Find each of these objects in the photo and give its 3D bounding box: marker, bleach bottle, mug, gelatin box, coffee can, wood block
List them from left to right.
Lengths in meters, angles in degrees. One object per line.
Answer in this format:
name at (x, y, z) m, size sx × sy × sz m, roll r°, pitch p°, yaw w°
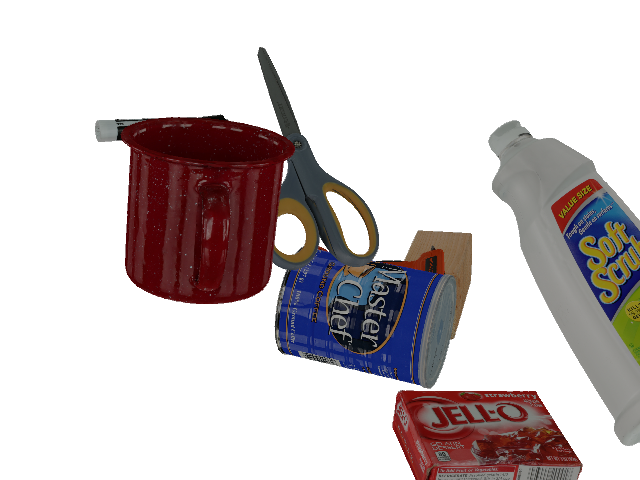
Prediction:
marker at (-0.138, -0.100, 0.946) m, size 0.120 × 0.020 × 0.020 m, roll -6°, pitch 3°, yaw -25°
mug at (-0.061, -0.012, 0.572) m, size 0.093 × 0.081 × 0.117 m, roll 2°, pitch 20°, yaw -14°
coffee can at (0.042, 0.068, 0.965) m, size 0.140 × 0.103 × 0.102 m, roll 11°, pitch 3°, yaw 17°
wood block at (0.174, 0.063, 1.624) m, size 0.091 × 0.090 × 0.206 m, roll 4°, pitch 22°, yaw 13°
gelatin box at (0.092, 0.115, 0.605) m, size 0.089 × 0.030 × 0.073 m, roll 3°, pitch 24°, yaw -12°
bleach bottle at (0.193, 0.016, 0.774) m, size 0.102 × 0.251 × 0.068 m, roll -21°, pitch -27°, yaw -18°

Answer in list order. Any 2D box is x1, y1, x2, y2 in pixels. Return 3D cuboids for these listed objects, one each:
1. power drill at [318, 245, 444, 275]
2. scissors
power drill at (0.050, 0.060, 1.228) m, size 0.188 × 0.057 × 0.184 m, roll 0°, pitch 28°, yaw 8°
scissors at (-0.031, -0.057, 0.808) m, size 0.096 × 0.202 × 0.016 m, roll -26°, pitch -20°, yaw -24°
